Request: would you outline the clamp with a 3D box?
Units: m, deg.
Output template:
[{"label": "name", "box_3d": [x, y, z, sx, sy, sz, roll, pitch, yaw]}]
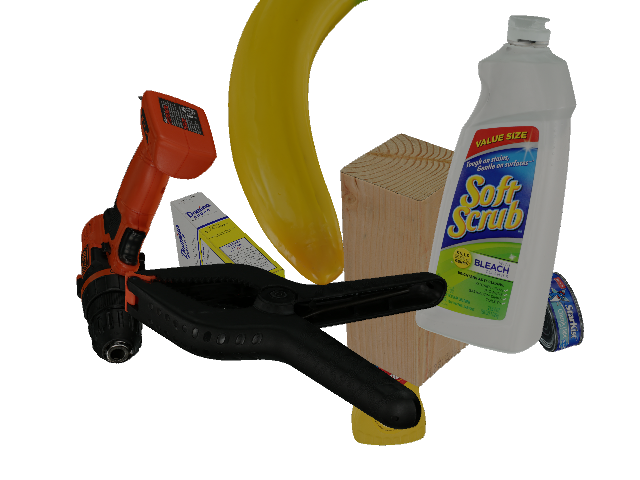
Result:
[{"label": "clamp", "box_3d": [-0.020, 0.046, 0.682, 0.210, 0.036, 0.164, 13, 26, 15]}]

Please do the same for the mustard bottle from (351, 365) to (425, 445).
[{"label": "mustard bottle", "box_3d": [0.088, 0.167, 1.378, 0.096, 0.192, 0.058, -2, 16, -2]}]

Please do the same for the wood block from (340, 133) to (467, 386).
[{"label": "wood block", "box_3d": [0.082, 0.019, 0.994, 0.091, 0.206, 0.090, 24, 42, 35]}]

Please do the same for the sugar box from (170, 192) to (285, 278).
[{"label": "sugar box", "box_3d": [-0.097, 0.029, 1.130, 0.048, 0.093, 0.176, -21, 41, -23]}]

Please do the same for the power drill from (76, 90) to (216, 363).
[{"label": "power drill", "box_3d": [-0.149, -0.015, 0.878, 0.057, 0.188, 0.184, 17, 27, -26]}]

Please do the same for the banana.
[{"label": "banana", "box_3d": [-0.010, -0.069, 0.502, 0.069, 0.197, 0.037, 8, -34, 5]}]

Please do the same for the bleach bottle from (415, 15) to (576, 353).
[{"label": "bleach bottle", "box_3d": [0.137, -0.045, 0.819, 0.103, 0.251, 0.067, 15, 21, 31]}]

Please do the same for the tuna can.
[{"label": "tuna can", "box_3d": [0.260, 0.080, 1.193, 0.033, 0.086, 0.086, -16, 2, -8]}]
